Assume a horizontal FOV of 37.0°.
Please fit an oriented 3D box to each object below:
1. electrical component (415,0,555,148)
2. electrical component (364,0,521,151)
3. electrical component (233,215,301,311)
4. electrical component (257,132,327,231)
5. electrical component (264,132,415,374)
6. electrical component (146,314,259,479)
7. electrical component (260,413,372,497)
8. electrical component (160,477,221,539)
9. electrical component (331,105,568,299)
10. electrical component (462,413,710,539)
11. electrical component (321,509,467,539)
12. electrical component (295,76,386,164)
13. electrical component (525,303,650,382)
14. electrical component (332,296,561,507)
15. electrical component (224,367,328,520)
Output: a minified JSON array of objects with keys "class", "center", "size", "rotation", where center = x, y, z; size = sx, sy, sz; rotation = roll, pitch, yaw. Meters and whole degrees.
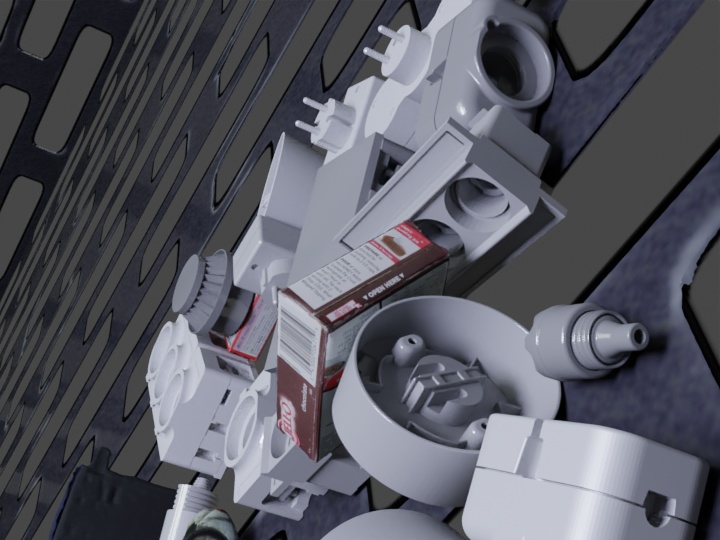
[{"class":"electrical component","center":[0.076,-0.111,0.639],"size":[0.059,0.054,0.095],"rotation":[-28,45,58]},{"class":"electrical component","center":[0.039,-0.140,0.723],"size":[0.138,0.074,0.052],"rotation":[-52,27,35]},{"class":"electrical component","center":[-0.058,0.006,0.826],"size":[0.047,0.066,0.076],"rotation":[-56,25,28]},{"class":"electrical component","center":[-0.059,-0.058,0.890],"size":[0.099,0.064,0.099],"rotation":[-49,29,39]},{"class":"electrical component","center":[0.000,0.000,0.702],"size":[0.089,0.062,0.150],"rotation":[-23,50,61]},{"class":"electrical component","center":[-0.142,0.100,0.941],"size":[0.089,0.062,0.150],"rotation":[-63,22,12]},{"class":"electrical component","center":[-0.021,0.104,0.653],"size":[0.081,0.064,0.042],"rotation":[-50,29,40]},{"class":"electrical component","center":[-0.134,0.204,0.849],"size":[0.043,0.043,0.081],"rotation":[-30,43,57]},{"class":"electrical component","center":[0.050,-0.032,0.602],"size":[0.121,0.079,0.063],"rotation":[-44,12,46]},{"class":"electrical component","center":[0.085,0.095,0.427],"size":[0.095,0.054,0.059],"rotation":[-8,63,65]},{"class":"electrical component","center":[0.023,0.157,0.455],"size":[0.064,0.099,0.099],"rotation":[13,82,62]},{"class":"electrical component","center":[-0.012,-0.104,0.807],"size":[0.047,0.076,0.083],"rotation":[-7,64,66]},{"class":"electrical component","center":[0.102,0.031,0.473],"size":[0.061,0.035,0.035],"rotation":[-14,57,62]},{"class":"electrical component","center":[0.039,0.061,0.514],"size":[0.099,0.099,0.064],"rotation":[-101,32,-54]},{"class":"electrical component","center":[-0.056,0.116,0.735],"size":[0.050,0.056,0.089],"rotation":[-51,27,36]}]
